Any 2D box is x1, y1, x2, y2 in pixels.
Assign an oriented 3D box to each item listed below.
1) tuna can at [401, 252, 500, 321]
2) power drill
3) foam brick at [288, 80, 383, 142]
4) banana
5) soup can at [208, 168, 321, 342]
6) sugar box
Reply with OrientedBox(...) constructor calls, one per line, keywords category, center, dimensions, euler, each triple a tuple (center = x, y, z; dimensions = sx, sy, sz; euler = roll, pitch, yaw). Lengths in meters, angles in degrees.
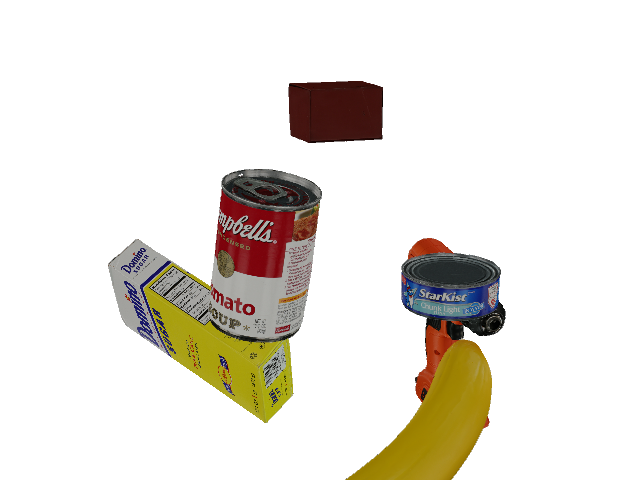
OrientedBox(category="tuna can", center=(0.113, 0.040, 0.927), dimensions=(0.086, 0.034, 0.086), euler=(0, 18, 0))
OrientedBox(category="power drill", center=(0.146, 0.109, 1.135), dimensions=(0.057, 0.188, 0.184), euler=(-8, 24, -13))
OrientedBox(category="foam brick", center=(0.015, -0.123, 1.014), dimensions=(0.078, 0.051, 0.053), euler=(-5, 16, -22))
OrientedBox(category="banana", center=(0.047, 0.113, 0.584), dimensions=(0.070, 0.037, 0.197), euler=(18, 40, 40))
OrientedBox(category="soup can", center=(-0.039, 0.010, 0.731), dimensions=(0.068, 0.102, 0.068), euler=(7, 23, -3))
OrientedBox(category="sugar box", center=(-0.105, 0.079, 0.935), dimensions=(0.176, 0.093, 0.048), euler=(28, 56, 24))
